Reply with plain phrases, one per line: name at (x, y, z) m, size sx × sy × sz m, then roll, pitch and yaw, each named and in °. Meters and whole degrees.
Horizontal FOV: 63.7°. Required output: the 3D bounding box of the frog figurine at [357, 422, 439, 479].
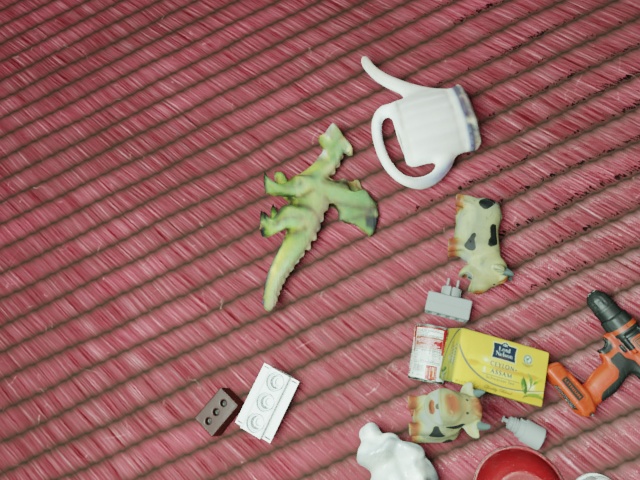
frog figurine at (0.126, 0.406, 0.908) m, size 0.122 × 0.135 × 0.162 m, roll 7°, pitch 27°, yaw -36°

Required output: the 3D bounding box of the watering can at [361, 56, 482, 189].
watering can at (0.215, -0.278, 1.111) m, size 0.224 × 0.353 × 0.102 m, roll -14°, pitch -19°, yaw 6°

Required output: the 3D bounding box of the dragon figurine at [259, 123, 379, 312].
dragon figurine at (0.003, -0.055, 1.087) m, size 0.243 × 0.416 × 0.120 m, roll -1°, pitch -17°, yaw 3°
